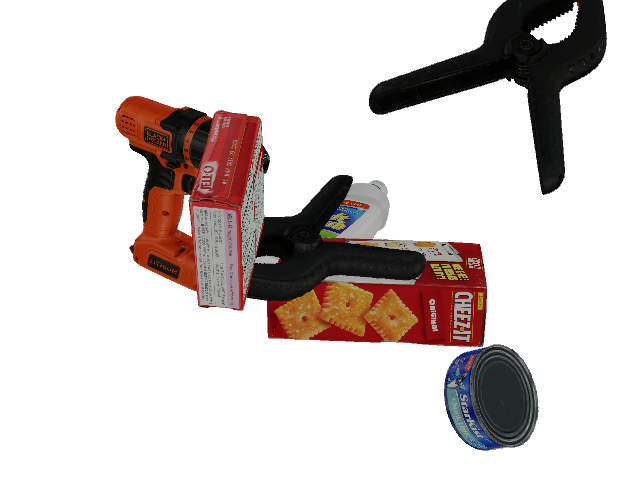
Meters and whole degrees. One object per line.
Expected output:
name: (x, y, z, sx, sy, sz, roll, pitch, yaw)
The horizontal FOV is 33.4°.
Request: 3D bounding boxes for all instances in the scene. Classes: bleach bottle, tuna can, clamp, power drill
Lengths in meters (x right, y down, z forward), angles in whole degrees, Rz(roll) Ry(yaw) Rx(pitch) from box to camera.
bleach bottle: (0.008, -0.010, 1.325, 0.103, 0.068, 0.250, 15, 36, 25)
tuna can: (0.143, 0.132, 0.895, 0.085, 0.086, 0.034, 0, -15, -43)
clamp: (0.163, -0.130, 0.819, 0.165, 0.209, 0.036, 37, -22, 28)
power drill: (-0.133, -0.044, 1.103, 0.185, 0.188, 0.057, 24, 34, 29)
clamp: (-0.014, -0.001, 0.845, 0.171, 0.039, 0.120, -9, 40, -25)

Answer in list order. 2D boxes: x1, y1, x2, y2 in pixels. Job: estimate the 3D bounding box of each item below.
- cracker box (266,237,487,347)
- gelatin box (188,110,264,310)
cracker box: (0.061, 0.052, 1.110, 0.214, 0.072, 0.164, 3, 16, 6)
gelatin box: (-0.052, -0.016, 0.602, 0.030, 0.073, 0.089, 6, -43, 4)
